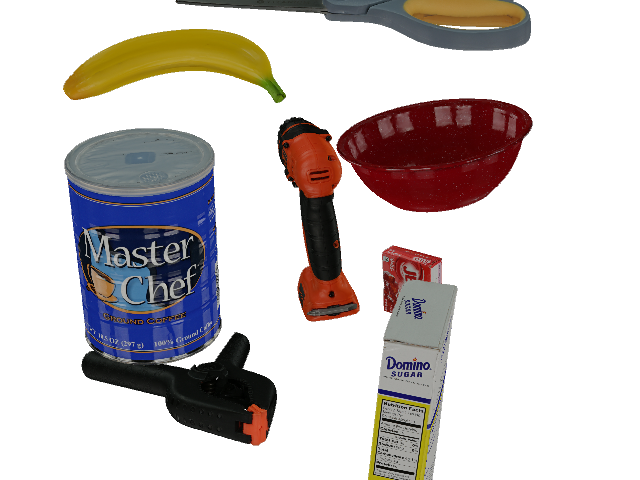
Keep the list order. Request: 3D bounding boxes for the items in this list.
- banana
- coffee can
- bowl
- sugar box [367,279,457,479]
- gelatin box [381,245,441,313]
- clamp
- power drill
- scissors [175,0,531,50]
[{"bbox_3d":[-0.131,-0.159,0.962,0.197,0.069,0.037,-1,-33,-4],"label":"banana"},{"bbox_3d":[-0.125,0.003,0.767,0.103,0.140,0.103,0,28,0],"label":"coffee can"},{"bbox_3d":[0.097,-0.067,0.890,0.162,0.055,0.162,-9,24,4],"label":"bowl"},{"bbox_3d":[0.064,0.126,0.773,0.048,0.176,0.093,7,26,11],"label":"sugar box"},{"bbox_3d":[0.116,0.057,1.355,0.073,0.089,0.030,17,33,34],"label":"gelatin box"},{"bbox_3d":[-0.092,0.124,0.932,0.164,0.036,0.210,-8,17,-36],"label":"clamp"},{"bbox_3d":[-0.007,-0.025,1.086,0.057,0.187,0.184,-10,19,-4],"label":"power drill"},{"bbox_3d":[0.026,-0.143,0.616,0.202,0.016,0.096,14,42,21],"label":"scissors"}]
